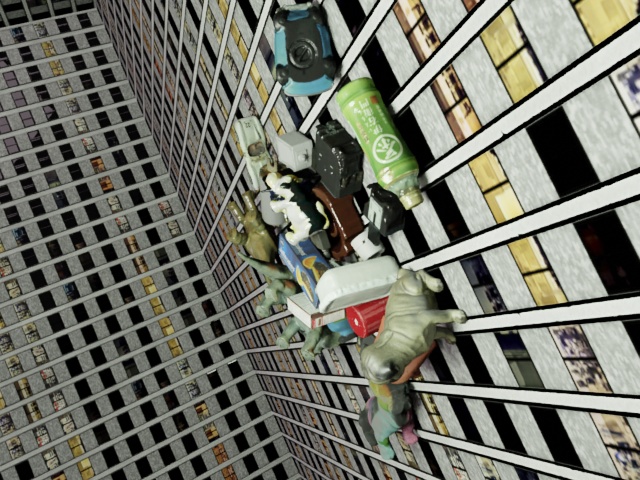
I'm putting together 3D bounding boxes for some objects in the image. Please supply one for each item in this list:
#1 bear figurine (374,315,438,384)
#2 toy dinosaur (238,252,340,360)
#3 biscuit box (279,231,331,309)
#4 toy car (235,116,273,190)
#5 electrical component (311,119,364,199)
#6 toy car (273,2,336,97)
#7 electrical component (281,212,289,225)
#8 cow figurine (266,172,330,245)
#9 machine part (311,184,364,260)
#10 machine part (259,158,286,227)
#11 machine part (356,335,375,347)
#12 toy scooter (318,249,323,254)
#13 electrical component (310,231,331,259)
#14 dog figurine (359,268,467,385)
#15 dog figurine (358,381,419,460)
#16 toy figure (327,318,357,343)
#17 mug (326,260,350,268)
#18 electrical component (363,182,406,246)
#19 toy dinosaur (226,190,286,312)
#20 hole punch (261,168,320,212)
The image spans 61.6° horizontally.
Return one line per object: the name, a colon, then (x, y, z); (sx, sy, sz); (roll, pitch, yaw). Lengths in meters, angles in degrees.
bear figurine: (0.157, 0.222, 1.099); (0.120, 0.132, 0.196); (27, -177, 9)
toy dinosaur: (-0.050, 0.152, 1.341); (0.131, 0.192, 0.404); (-3, 120, 37)
biscuit box: (-0.026, 0.059, 1.183); (0.203, 0.063, 0.059); (52, 144, 42)
toy car: (-0.173, -0.233, 1.455); (0.056, 0.073, 0.201); (19, 129, 64)
electrical component: (0.034, -0.150, 1.060); (0.115, 0.058, 0.134); (54, 155, 36)
toy car: (-0.034, -0.337, 0.976); (0.103, 0.109, 0.161); (-132, 31, -82)
electrical component: (-0.063, -0.067, 1.398); (0.102, 0.045, 0.078); (47, 153, 42)
cow figurine: (-0.049, -0.082, 1.139); (0.098, 0.068, 0.167); (-29, 83, 28)
machine part: (0.033, -0.042, 1.175); (0.179, 0.056, 0.179); (52, 156, 35)
machine part: (-0.122, -0.121, 1.442); (0.079, 0.079, 0.243); (52, 154, 35)
machine part: (0.125, 0.258, 1.286); (0.139, 0.039, 0.084); (40, 138, 54)
toy scooter: (-0.037, 0.032, 1.398); (0.135, 0.075, 0.183); (56, 161, 24)
electrical component: (-0.002, -0.004, 1.196); (0.063, 0.021, 0.094); (20, 132, 65)
dog figurine: (0.131, 0.145, 0.938); (0.172, 0.190, 0.121); (50, 153, 42)
dog figurine: (0.152, 0.377, 1.251); (0.192, 0.108, 0.219); (31, 135, 62)
toy figure: (0.043, 0.155, 1.298); (0.082, 0.089, 0.180); (-22, 91, 56)
mug: (0.057, 0.080, 1.196); (0.109, 0.081, 0.107); (48, 160, -20)
electrical component: (0.117, -0.043, 0.976); (0.075, 0.048, 0.119); (49, 153, 40)
toy dinosaur: (-0.167, 0.006, 1.541); (0.198, 0.105, 0.472); (47, -161, -36)
hole punch: (-0.068, -0.111, 1.254); (0.116, 0.142, 0.092); (-125, 21, -67)
